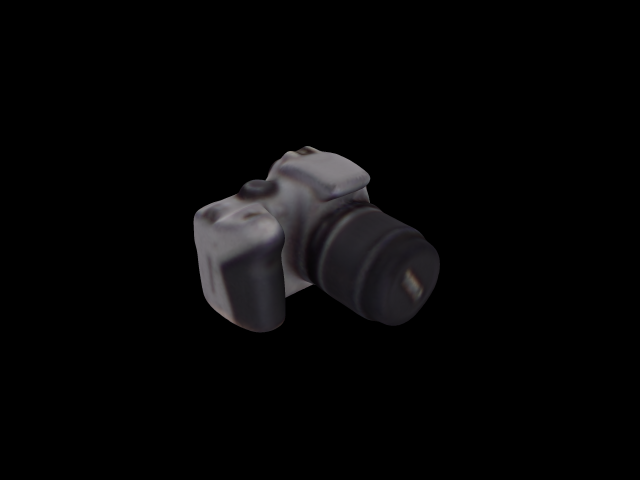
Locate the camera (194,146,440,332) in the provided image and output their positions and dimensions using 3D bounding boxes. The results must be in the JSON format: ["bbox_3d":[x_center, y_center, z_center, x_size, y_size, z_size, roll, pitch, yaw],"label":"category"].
[{"bbox_3d":[0.004,0.001,0.400,0.143,0.101,0.136,-24,38,-34],"label":"camera"}]
